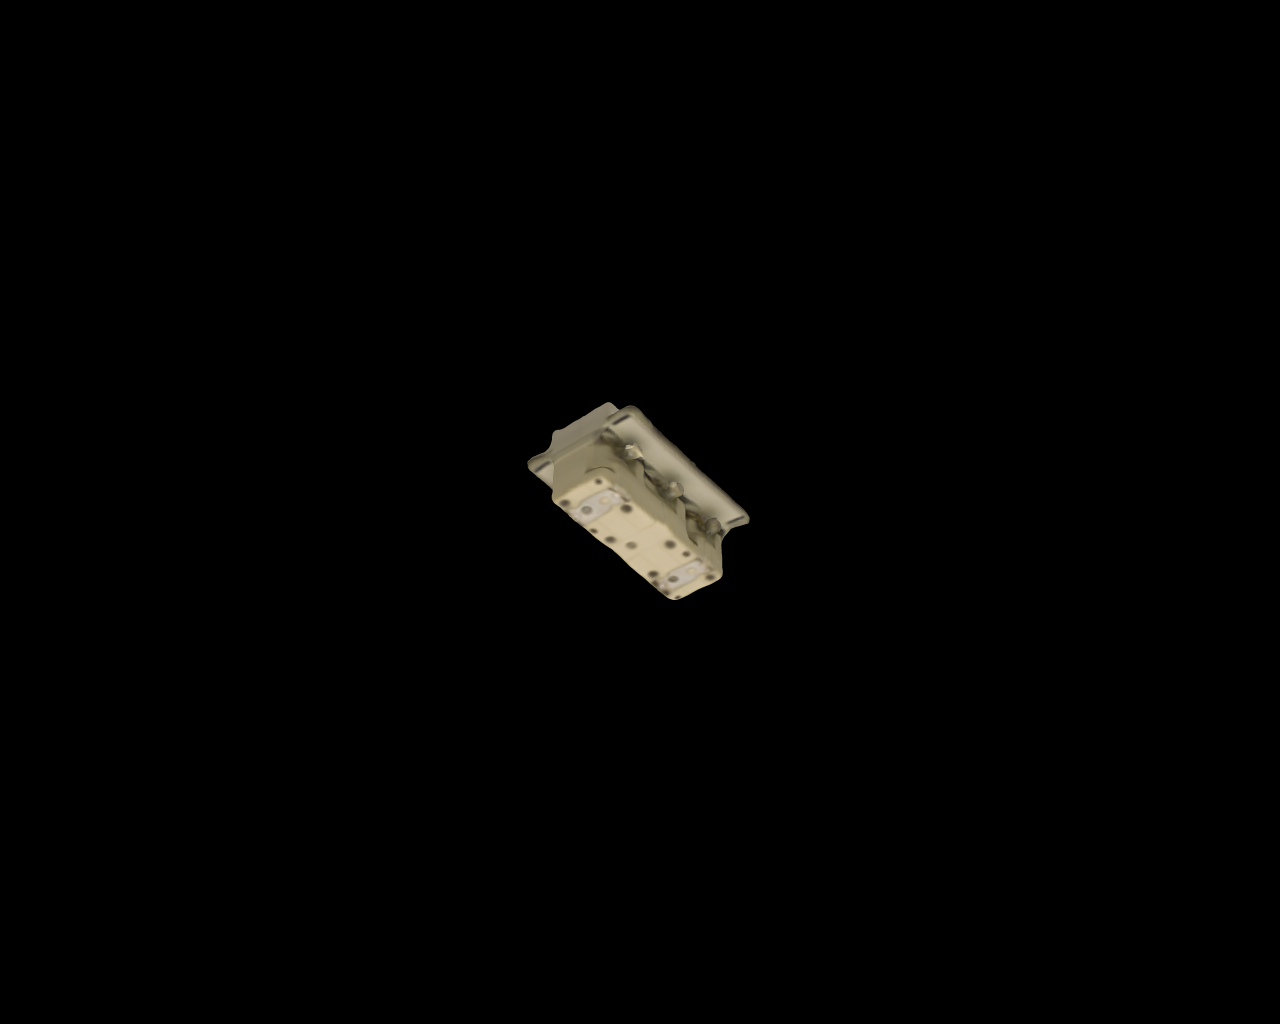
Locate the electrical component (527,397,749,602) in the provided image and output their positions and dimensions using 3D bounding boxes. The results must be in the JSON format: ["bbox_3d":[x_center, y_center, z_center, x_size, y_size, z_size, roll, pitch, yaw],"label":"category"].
[{"bbox_3d":[0.001,-0.003,0.650,0.078,0.063,0.121,-27,-49,26],"label":"electrical component"}]
